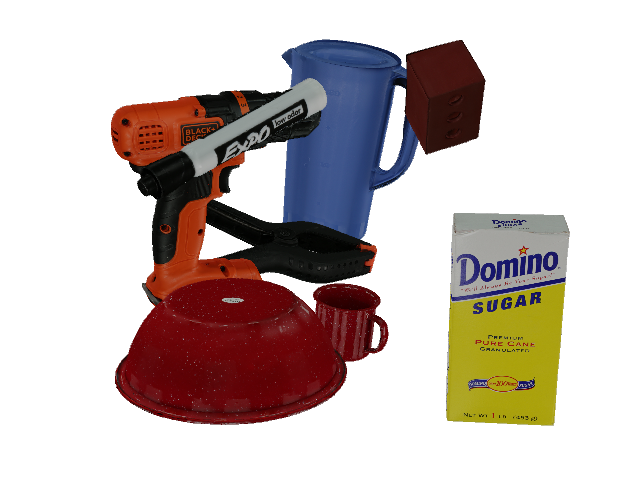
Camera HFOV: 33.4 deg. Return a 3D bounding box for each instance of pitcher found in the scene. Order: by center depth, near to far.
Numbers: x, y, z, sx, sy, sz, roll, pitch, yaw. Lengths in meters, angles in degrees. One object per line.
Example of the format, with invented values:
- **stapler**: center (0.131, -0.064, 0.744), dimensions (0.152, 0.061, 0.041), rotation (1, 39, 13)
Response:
- **pitcher**: center (0.028, -0.117, 1.318), dimensions (0.144, 0.243, 0.149), rotation (-3, 25, -23)

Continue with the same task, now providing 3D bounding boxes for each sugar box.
- **sugar box**: center (0.153, 0.066, 0.886), dimensions (0.093, 0.176, 0.048), rotation (1, 23, 6)

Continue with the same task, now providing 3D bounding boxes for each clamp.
- **clamp**: center (-0.044, 0.012, 1.093), dimensions (0.210, 0.036, 0.164), rotation (11, 29, -8)

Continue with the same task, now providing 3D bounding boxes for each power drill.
- **power drill**: center (-0.086, -0.036, 0.921), dimensions (0.184, 0.188, 0.057), rotation (-8, 21, -23)

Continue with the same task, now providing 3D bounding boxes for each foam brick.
- **foam brick**: center (0.105, -0.123, 0.916), dimensions (0.053, 0.051, 0.078), rotation (-18, -33, -7)

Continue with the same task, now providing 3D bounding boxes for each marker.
- **marker**: center (-0.046, -0.054, 0.563), dimensions (0.120, 0.020, 0.020), rotation (-33, 18, -31)

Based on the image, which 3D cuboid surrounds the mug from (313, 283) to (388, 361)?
- **mug**: center (0.043, 0.117, 1.464), dimensions (0.117, 0.081, 0.093), rotation (18, 24, 31)

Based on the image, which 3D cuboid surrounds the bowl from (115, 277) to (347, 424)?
- **bowl**: center (-0.061, 0.066, 0.736), dimensions (0.162, 0.055, 0.162), rotation (1, 17, 0)
